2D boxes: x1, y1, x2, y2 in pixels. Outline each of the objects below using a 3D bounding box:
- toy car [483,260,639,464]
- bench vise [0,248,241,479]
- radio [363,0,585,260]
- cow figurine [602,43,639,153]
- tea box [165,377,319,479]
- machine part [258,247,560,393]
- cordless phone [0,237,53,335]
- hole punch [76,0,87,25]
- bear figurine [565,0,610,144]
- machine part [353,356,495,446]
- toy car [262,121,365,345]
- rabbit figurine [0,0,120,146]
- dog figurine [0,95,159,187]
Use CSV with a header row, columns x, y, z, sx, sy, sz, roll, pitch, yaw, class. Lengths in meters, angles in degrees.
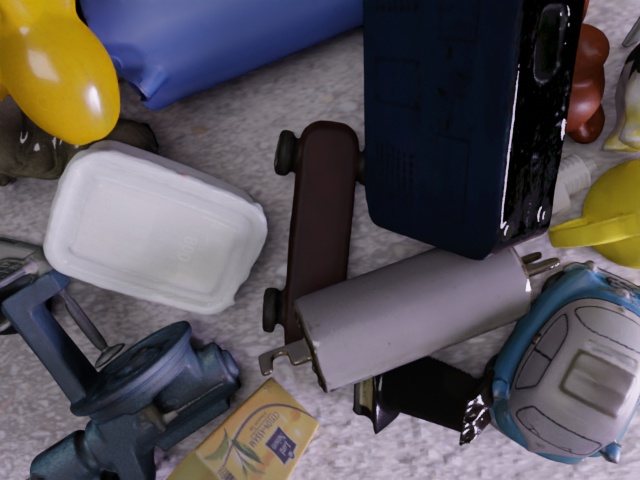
x,y,z,sx,sy,sz,roll,pitch,yaw,class
0.195,0.100,0.402,0.109,0.103,0.161,29,100,10,toy car
-0.201,0.124,0.475,0.224,0.129,0.240,-30,102,5,bench vise
0.096,-0.108,0.365,0.131,0.073,0.229,27,129,48,radio
0.239,-0.107,0.352,0.068,0.167,0.098,6,94,18,cow figurine
-0.071,0.186,0.430,0.068,0.169,0.098,42,98,9,tea box
0.069,0.053,0.416,0.243,0.079,0.079,-20,87,-6,machine part
-0.348,0.050,0.485,0.147,0.184,0.088,10,98,12,cordless phone
-0.285,-0.218,0.496,0.142,0.115,0.092,14,88,11,hole punch
0.171,-0.169,0.387,0.120,0.132,0.195,-5,84,-12,bear figurine
0.076,0.122,0.436,0.139,0.039,0.084,-1,86,50,machine part
-0.001,-0.001,0.469,0.089,0.053,0.202,4,94,-7,toy car
-0.200,-0.138,0.372,0.173,0.122,0.162,37,134,23,rabbit figurine
-0.260,-0.092,0.472,0.191,0.172,0.121,9,105,20,dog figurine
